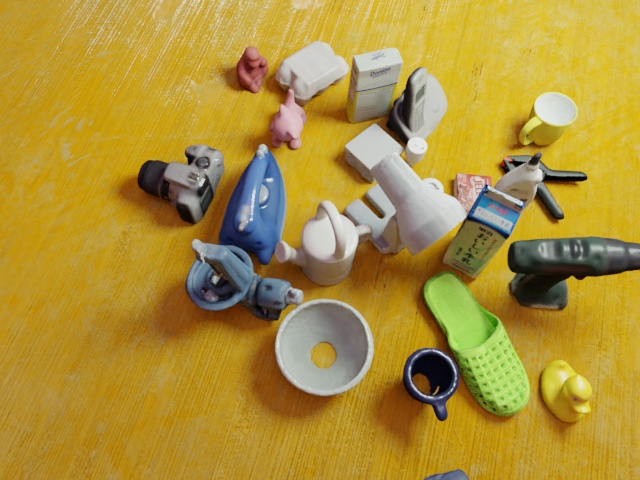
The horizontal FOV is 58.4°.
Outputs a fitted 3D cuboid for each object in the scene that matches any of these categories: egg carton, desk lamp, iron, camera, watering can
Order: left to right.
[{"bbox_3d":[-0.271,-0.125,1.102,0.136,0.101,0.143,19,66,6],"label":"camera"},{"bbox_3d":[-0.121,-0.091,1.072,0.118,0.141,0.258,8,65,1],"label":"iron"},{"bbox_3d":[-0.018,-0.364,1.243,0.150,0.069,0.107,-38,72,-18],"label":"egg carton"},{"bbox_3d":[0.010,0.006,1.006,0.173,0.194,0.100,-38,72,-18],"label":"watering can"},{"bbox_3d":[0.147,-0.052,1.030,0.118,0.213,0.203,-38,72,-18],"label":"desk lamp"}]

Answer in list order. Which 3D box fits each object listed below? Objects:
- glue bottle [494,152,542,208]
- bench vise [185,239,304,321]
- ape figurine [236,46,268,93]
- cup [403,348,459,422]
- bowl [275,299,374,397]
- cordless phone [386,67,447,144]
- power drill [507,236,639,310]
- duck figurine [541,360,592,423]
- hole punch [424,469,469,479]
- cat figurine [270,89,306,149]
[{"bbox_3d":[0.387,-0.116,1.095,0.078,0.173,0.037,9,65,1],"label":"glue bottle"},{"bbox_3d":[-0.133,0.054,0.962,0.207,0.220,0.121,-3,65,-4],"label":"bench vise"},{"bbox_3d":[-0.146,-0.376,1.229,0.078,0.092,0.076,-32,71,-16],"label":"ape figurine"},{"bbox_3d":[0.182,0.248,0.959,0.092,0.095,0.117,-11,66,-8],"label":"cup"},{"bbox_3d":[0.006,0.191,0.987,0.167,0.075,0.167,1,65,-2],"label":"bowl"},{"bbox_3d":[0.209,-0.295,1.160,0.094,0.185,0.148,32,68,12],"label":"cordless phone"},{"bbox_3d":[0.430,0.053,1.000,0.229,0.208,0.075,4,65,-1],"label":"power drill"},{"bbox_3d":[0.427,0.253,0.975,0.077,0.086,0.104,-8,66,-6],"label":"duck figurine"},{"bbox_3d":[0.194,0.415,0.885,0.109,0.091,0.101,-21,68,-12],"label":"hole punch"},{"bbox_3d":[-0.064,-0.244,1.159,0.067,0.118,0.128,6,65,0],"label":"cat figurine"}]
